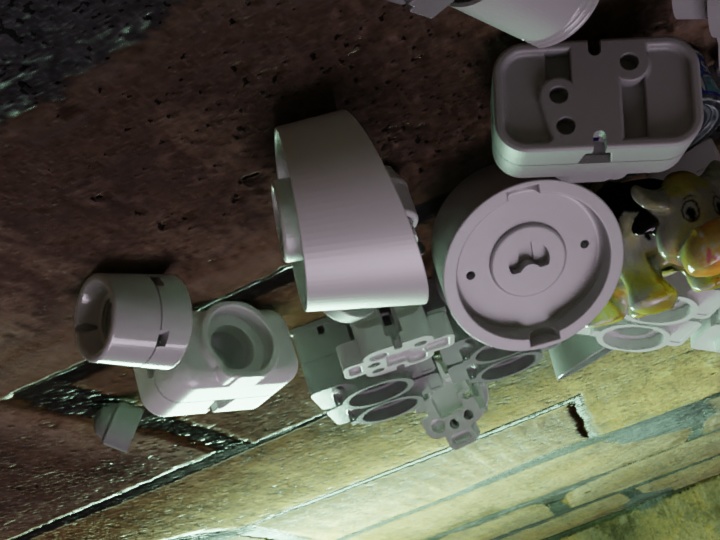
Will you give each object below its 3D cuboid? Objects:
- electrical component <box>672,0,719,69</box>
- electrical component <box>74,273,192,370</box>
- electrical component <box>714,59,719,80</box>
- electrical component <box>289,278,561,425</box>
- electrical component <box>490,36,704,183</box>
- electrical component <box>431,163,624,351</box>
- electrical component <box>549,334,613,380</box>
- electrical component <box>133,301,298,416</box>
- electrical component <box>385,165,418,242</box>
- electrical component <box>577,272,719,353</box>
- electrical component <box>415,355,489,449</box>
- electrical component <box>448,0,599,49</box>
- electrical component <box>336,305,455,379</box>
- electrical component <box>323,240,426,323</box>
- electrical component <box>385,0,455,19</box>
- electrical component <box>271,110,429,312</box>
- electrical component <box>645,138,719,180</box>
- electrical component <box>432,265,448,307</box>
[{"bbox_3d":[0.160,-0.129,0.476,0.074,0.052,0.138,6,166,26],"label":"electrical component"},{"bbox_3d":[-0.129,0.028,0.608,0.047,0.055,0.055,6,147,-40],"label":"electrical component"},{"bbox_3d":[0.225,-0.116,0.581,0.061,0.035,0.035,-33,154,24],"label":"electrical component"},{"bbox_3d":[0.055,0.055,0.807,0.186,0.060,0.105,-20,158,3],"label":"electrical component"},{"bbox_3d":[0.112,-0.076,0.525,0.095,0.053,0.059,-2,169,5],"label":"electrical component"},{"bbox_3d":[0.094,-0.013,0.639,0.108,0.060,0.108,-5,115,-10],"label":"electrical component"},{"bbox_3d":[0.202,0.049,0.904,0.099,0.064,0.099,-16,158,-7],"label":"electrical component"},{"bbox_3d":[-0.092,0.058,0.704,0.095,0.053,0.059,1,151,-40],"label":"electrical component"},{"bbox_3d":[0.012,-0.022,0.590,0.043,0.062,0.043,-16,158,-7],"label":"electrical component"},{"bbox_3d":[0.258,0.019,0.794,0.186,0.060,0.105,7,154,-3],"label":"electrical component"},{"bbox_3d":[0.082,0.113,0.953,0.058,0.078,0.057,-28,177,19],"label":"electrical component"},{"bbox_3d":[0.068,-0.117,0.440,0.043,0.043,0.081,-34,153,33],"label":"electrical component"},{"bbox_3d":[0.018,0.033,0.732,0.078,0.057,0.058,-18,158,-3],"label":"electrical component"},{"bbox_3d":[0.000,0.000,0.657,0.066,0.048,0.055,4,141,-44],"label":"electrical component"},{"bbox_3d":[0.019,-0.123,0.387,0.066,0.048,0.055,-34,161,33],"label":"electrical component"},{"bbox_3d":[-0.008,-0.027,0.518,0.064,0.099,0.099,-10,157,-8],"label":"electrical component"},{"bbox_3d":[0.231,-0.036,0.714,0.047,0.076,0.066,-27,157,19],"label":"electrical component"},{"bbox_3d":[0.080,-0.008,0.703,0.077,0.043,0.079,-33,150,28],"label":"electrical component"}]
